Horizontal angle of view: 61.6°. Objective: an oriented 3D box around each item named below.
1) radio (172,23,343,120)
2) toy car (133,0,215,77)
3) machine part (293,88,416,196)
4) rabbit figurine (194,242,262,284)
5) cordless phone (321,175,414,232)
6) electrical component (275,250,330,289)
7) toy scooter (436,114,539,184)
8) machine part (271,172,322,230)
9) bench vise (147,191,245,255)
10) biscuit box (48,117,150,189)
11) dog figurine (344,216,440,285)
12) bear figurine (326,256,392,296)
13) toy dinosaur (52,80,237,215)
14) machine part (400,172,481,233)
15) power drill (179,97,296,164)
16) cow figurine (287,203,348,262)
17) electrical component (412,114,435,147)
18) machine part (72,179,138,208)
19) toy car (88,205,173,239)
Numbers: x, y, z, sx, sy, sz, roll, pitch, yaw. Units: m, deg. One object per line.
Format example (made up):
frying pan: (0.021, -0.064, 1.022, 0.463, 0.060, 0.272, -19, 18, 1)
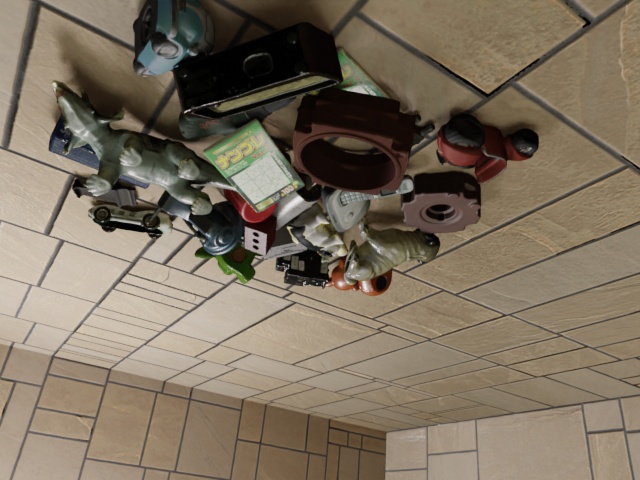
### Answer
radio: (-0.092, -0.241, 0.792, 0.230, 0.073, 0.131, -13, -174, 18)
toy car: (-0.206, -0.293, 0.777, 0.103, 0.109, 0.162, 3, 165, -33)
machine part: (0.056, -0.163, 0.939, 0.201, 0.087, 0.201, 11, 159, 3)
rabbit figurine: (-0.232, 0.037, 1.351, 0.159, 0.121, 0.170, 20, 169, -18)
cordless phone: (0.103, -0.088, 1.104, 0.184, 0.089, 0.146, -6, 149, 13)
electrical component: (-0.043, 0.055, 1.351, 0.134, 0.115, 0.058, 12, 146, -10)
toy scooter: (0.283, -0.153, 0.962, 0.184, 0.075, 0.135, 7, 153, -11)
machine part: (-0.072, -0.081, 1.149, 0.079, 0.079, 0.243, 24, 147, -28)
bench vise: (-0.235, -0.040, 1.183, 0.224, 0.129, 0.240, 23, 177, 34)
biscuit box: (-0.426, -0.174, 1.069, 0.202, 0.059, 0.063, 23, 148, -28)
dog figurine: (0.163, 0.043, 1.223, 0.191, 0.121, 0.172, 18, 118, -6)
bear figurine: (0.095, 0.075, 1.390, 0.120, 0.131, 0.196, -17, -163, -31)
toy dinosaur: (-0.306, -0.149, 0.999, 0.404, 0.192, 0.131, 19, 118, -34)
machine part: (0.253, -0.073, 1.127, 0.179, 0.056, 0.179, 5, 152, 3)
power drill: (-0.121, -0.188, 0.970, 0.232, 0.086, 0.207, -5, 154, 17)
cow figurine: (-0.001, -0.002, 1.206, 0.098, 0.068, 0.167, -31, 136, 6)
electrical component: (0.156, -0.191, 0.967, 0.063, 0.021, 0.094, 24, 146, -31)
machine part: (-0.489, -0.107, 1.224, 0.139, 0.039, 0.084, 9, 156, -8)
toy car: (-0.461, -0.047, 1.309, 0.202, 0.056, 0.073, 8, 157, -2)
